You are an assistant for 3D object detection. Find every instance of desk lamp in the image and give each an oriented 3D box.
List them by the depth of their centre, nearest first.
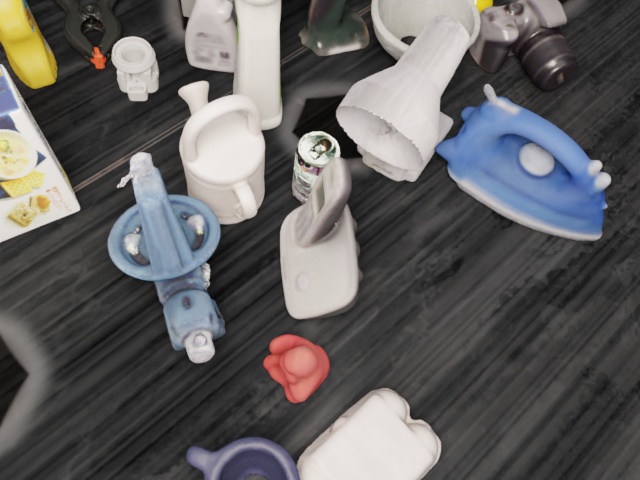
[{"bbox_3d":[0.108,-0.164,0.724,0.118,0.213,0.203,32,66,8],"label":"desk lamp"}]

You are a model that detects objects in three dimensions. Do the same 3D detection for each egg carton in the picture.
[{"bbox_3d":[0.052,0.237,0.617,0.150,0.069,0.107,-39,76,-21],"label":"egg carton"}]

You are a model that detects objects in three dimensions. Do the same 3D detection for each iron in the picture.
[{"bbox_3d":[0.292,-0.102,0.759,0.258,0.141,0.119,34,66,8],"label":"iron"}]

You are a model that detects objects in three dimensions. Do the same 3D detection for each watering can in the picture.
[{"bbox_3d":[-0.120,-0.109,0.681,0.172,0.194,0.101,40,68,11],"label":"watering can"}]

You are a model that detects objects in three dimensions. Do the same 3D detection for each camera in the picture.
[{"bbox_3d":[0.325,-0.302,0.875,0.143,0.101,0.136,-17,69,-14],"label":"camera"}]

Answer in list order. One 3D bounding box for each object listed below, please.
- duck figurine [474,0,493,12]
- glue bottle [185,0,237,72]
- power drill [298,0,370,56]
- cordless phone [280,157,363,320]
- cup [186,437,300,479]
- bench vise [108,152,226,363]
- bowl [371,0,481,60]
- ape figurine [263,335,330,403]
[{"bbox_3d":[0.247,-0.428,0.930,0.078,0.086,0.104,-33,74,-19],"label":"duck figurine"},{"bbox_3d":[-0.147,-0.300,0.774,0.078,0.173,0.037,9,65,-3],"label":"glue bottle"},{"bbox_3d":[0.040,-0.365,0.808,0.230,0.208,0.075,-16,69,-14],"label":"power drill"},{"bbox_3d":[0.006,0.002,0.652,0.094,0.185,0.147,-5,67,-9],"label":"cordless phone"},{"bbox_3d":[-0.081,0.246,0.582,0.117,0.095,0.092,26,66,5],"label":"cup"},{"bbox_3d":[-0.146,0.015,0.608,0.122,0.220,0.207,-36,75,-20],"label":"bench vise"},{"bbox_3d":[0.154,-0.322,0.876,0.167,0.075,0.167,3,66,-6],"label":"bowl"},{"bbox_3d":[-0.024,0.139,0.638,0.076,0.092,0.078,0,66,-7],"label":"ape figurine"}]
